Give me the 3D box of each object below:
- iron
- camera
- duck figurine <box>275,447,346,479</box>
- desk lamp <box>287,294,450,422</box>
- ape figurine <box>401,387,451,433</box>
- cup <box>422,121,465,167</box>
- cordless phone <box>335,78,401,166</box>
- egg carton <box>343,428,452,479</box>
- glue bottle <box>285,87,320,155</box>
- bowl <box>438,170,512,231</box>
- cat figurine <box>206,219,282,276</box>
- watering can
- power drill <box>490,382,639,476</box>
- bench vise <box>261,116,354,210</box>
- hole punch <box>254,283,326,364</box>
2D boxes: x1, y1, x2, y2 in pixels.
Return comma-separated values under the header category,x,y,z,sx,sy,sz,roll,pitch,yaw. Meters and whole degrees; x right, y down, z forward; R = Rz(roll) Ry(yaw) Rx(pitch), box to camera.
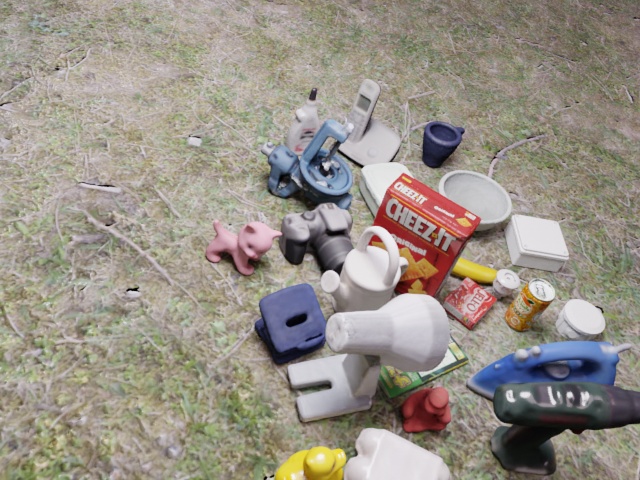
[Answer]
category,x,y,z,sx,sy,sz,roll,pitch,yaw
iron,0.393,0.215,0.975,0.259,0.141,0.118,2,48,-13
camera,0.010,0.004,1.093,0.143,0.101,0.136,-9,51,-22
duck figurine,-0.010,0.324,0.805,0.105,0.086,0.077,-9,51,-22
desk lamp,0.071,0.176,0.875,0.204,0.213,0.117,-7,50,-20
ape figurine,0.175,0.263,0.907,0.077,0.092,0.076,31,48,13
cup,0.294,-0.229,1.387,0.118,0.095,0.091,-20,56,-30
cordless phone,0.123,-0.262,1.309,0.147,0.185,0.094,34,49,16
egg carton,0.112,0.345,0.830,0.150,0.069,0.107,24,47,7
glue bottle,-0.029,-0.266,1.279,0.078,0.173,0.037,-15,54,-26
bowl,0.332,-0.075,1.270,0.167,0.075,0.167,8,47,-8
cat figurine,-0.139,-0.001,1.046,0.127,0.118,0.067,20,46,4
watering can,0.083,0.061,0.996,0.100,0.194,0.173,36,49,18
power drill,0.357,0.277,0.862,0.230,0.208,0.075,9,47,-7
bench vise,-0.019,-0.159,1.152,0.207,0.220,0.121,10,47,-5
hole punch,-0.043,0.139,0.962,0.109,0.091,0.101,-18,55,-28
